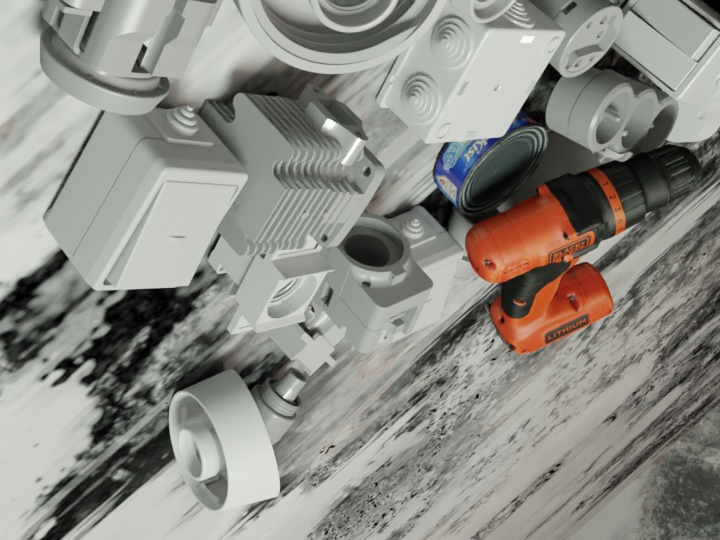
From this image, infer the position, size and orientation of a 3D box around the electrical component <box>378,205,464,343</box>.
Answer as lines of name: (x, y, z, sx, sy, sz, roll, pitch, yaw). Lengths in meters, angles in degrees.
electrical component: (0.034, 0.002, 0.805, 0.062, 0.061, 0.096, -23, 149, -36)

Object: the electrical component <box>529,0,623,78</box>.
electrical component: (0.136, -0.163, 0.707, 0.055, 0.047, 0.055, -33, 153, -19)

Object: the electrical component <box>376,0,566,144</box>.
electrical component: (0.071, -0.127, 0.669, 0.100, 0.048, 0.099, -12, 141, -46)

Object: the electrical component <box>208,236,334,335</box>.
electrical component: (-0.058, -0.002, 0.665, 0.042, 0.063, 0.081, -12, 142, -48)

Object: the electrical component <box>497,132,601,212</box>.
electrical component: (0.161, -0.056, 0.896, 0.108, 0.060, 0.108, -33, 153, -19)

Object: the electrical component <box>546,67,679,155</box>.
electrical component: (0.175, -0.124, 0.795, 0.138, 0.074, 0.052, -3, 121, -53)

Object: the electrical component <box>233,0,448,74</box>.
electrical component: (-0.009, -0.138, 0.477, 0.108, 0.060, 0.108, -10, 135, -10)

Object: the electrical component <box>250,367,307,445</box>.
electrical component: (-0.067, 0.105, 0.846, 0.062, 0.043, 0.043, -51, 154, 13)

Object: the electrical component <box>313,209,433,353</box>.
electrical component: (0.000, 0.000, 0.720, 0.050, 0.089, 0.055, -22, 149, -35)

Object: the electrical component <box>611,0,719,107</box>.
electrical component: (0.236, -0.165, 0.789, 0.061, 0.096, 0.061, -3, 135, -53)

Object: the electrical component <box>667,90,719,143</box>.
electrical component: (0.301, -0.170, 0.926, 0.074, 0.052, 0.138, -9, 139, -49)

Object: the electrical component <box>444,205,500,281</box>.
electrical component: (0.084, -0.025, 0.855, 0.045, 0.045, 0.055, -15, 144, -44)

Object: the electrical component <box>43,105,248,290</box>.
electrical component: (-0.104, -0.039, 0.545, 0.062, 0.061, 0.096, -2, 134, -54)

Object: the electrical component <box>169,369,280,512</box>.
electrical component: (-0.095, 0.123, 0.776, 0.064, 0.099, 0.099, -15, 144, -33)

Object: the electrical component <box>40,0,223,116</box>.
electrical component: (-0.101, -0.103, 0.453, 0.078, 0.058, 0.057, -7, 135, -51)

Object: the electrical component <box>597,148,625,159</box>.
electrical component: (0.213, -0.126, 0.882, 0.062, 0.048, 0.048, -45, 156, -10)

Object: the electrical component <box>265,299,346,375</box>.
electrical component: (-0.034, 0.036, 0.788, 0.064, 0.042, 0.081, -44, 156, -3)

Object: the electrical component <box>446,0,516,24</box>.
electrical component: (0.058, -0.166, 0.580, 0.066, 0.055, 0.048, -30, 152, -25)
